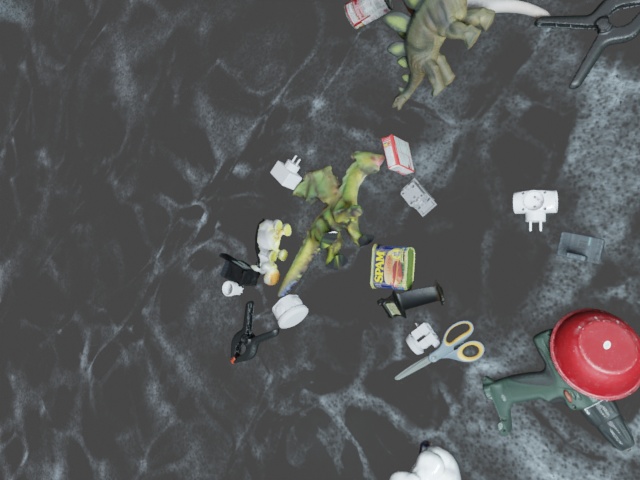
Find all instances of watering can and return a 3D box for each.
[{"bbox_3d":[0.312,-0.541,1.120,0.222,0.104,0.351,-38,74,18],"label":"watering can"}]

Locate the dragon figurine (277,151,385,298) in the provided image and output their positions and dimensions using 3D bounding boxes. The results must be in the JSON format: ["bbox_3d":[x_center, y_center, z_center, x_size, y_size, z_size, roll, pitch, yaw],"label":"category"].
[{"bbox_3d":[0.004,-0.063,1.260,0.406,0.121,0.248,-39,49,19],"label":"dragon figurine"}]

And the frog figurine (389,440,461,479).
[{"bbox_3d":[0.205,0.482,1.008,0.123,0.159,0.137,25,98,30],"label":"frog figurine"}]
